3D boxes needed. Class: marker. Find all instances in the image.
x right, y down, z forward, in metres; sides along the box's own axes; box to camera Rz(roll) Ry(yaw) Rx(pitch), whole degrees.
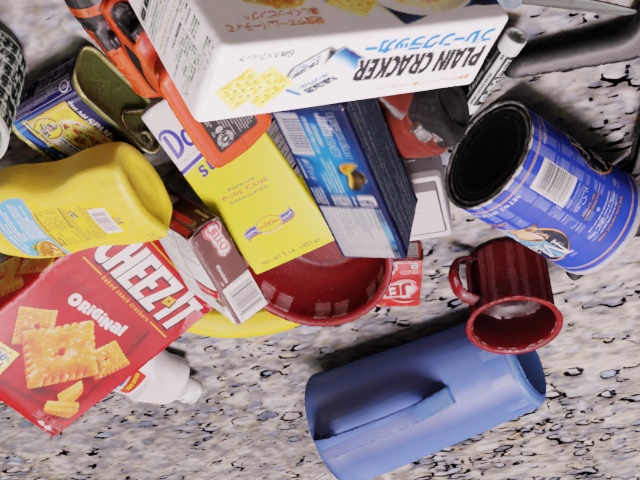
[{"bbox_3d":[0.134,-0.129,0.879,0.020,0.020,0.121,12,145,-14],"label":"marker"}]

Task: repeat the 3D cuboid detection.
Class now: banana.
[{"bbox_3d":[-0.072,0.072,1.113,0.198,0.037,0.069,-14,119,14],"label":"banana"}]

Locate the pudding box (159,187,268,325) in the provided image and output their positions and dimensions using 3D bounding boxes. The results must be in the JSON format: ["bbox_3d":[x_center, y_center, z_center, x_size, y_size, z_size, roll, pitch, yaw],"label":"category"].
[{"bbox_3d":[-0.104,0.014,0.954,0.039,0.090,0.113,-39,129,-18],"label":"pudding box"}]

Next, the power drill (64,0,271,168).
[{"bbox_3d":[-0.122,-0.145,0.759,0.057,0.188,0.184,-41,139,-5],"label":"power drill"}]

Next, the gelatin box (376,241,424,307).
[{"bbox_3d":[0.058,0.036,1.071,0.089,0.030,0.073,0,139,2],"label":"gelatin box"}]

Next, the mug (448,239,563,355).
[{"bbox_3d":[0.176,0.050,1.047,0.117,0.081,0.093,18,136,-19],"label":"mug"}]

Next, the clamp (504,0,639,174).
[{"bbox_3d":[0.261,-0.156,0.844,0.164,0.036,0.210,27,130,-17],"label":"clamp"}]

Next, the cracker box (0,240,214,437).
[{"bbox_3d":[-0.228,0.069,1.014,0.213,0.072,0.164,-39,133,-1],"label":"cracker box"}]

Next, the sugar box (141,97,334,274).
[{"bbox_3d":[-0.063,-0.062,0.904,0.093,0.048,0.176,-25,114,29],"label":"sugar box"}]

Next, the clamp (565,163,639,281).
[{"bbox_3d":[0.290,-0.017,1.002,0.120,0.039,0.171,-11,134,4],"label":"clamp"}]

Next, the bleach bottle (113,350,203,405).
[{"bbox_3d":[-0.224,0.115,1.143,0.103,0.068,0.250,-33,131,32],"label":"bleach bottle"}]

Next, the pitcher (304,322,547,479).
[{"bbox_3d":[0.110,0.170,1.143,0.243,0.149,0.145,-25,131,22],"label":"pitcher"}]

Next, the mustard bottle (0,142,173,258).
[{"bbox_3d":[-0.229,-0.026,0.904,0.192,0.058,0.096,-10,142,19],"label":"mustard bottle"}]

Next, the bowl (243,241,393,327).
[{"bbox_3d":[-0.007,0.001,0.993,0.162,0.055,0.162,8,124,12],"label":"bowl"}]

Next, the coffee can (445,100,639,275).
[{"bbox_3d":[0.194,-0.044,0.923,0.140,0.103,0.103,27,132,-27],"label":"coffee can"}]

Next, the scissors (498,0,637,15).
[{"bbox_3d":[0.131,-0.178,0.824,0.201,0.016,0.096,18,141,-11],"label":"scissors"}]

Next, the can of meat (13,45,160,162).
[{"bbox_3d":[-0.197,-0.101,0.897,0.084,0.057,0.102,-23,133,28],"label":"can of meat"}]
